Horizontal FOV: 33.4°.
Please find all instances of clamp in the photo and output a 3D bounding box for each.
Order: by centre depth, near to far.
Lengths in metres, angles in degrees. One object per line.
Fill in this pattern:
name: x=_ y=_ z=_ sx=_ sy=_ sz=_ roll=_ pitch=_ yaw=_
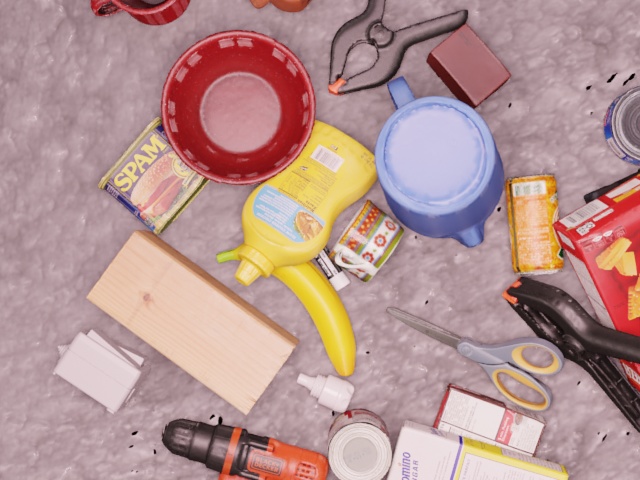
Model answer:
clamp: x=0.278 y=0.113 z=1.113 sx=0.036 sy=0.164 sz=0.210 roll=-39 pitch=48 yaw=-18
clamp: x=0.077 y=-0.221 z=1.166 sx=0.120 sy=0.039 sz=0.171 roll=33 pitch=94 yaw=8

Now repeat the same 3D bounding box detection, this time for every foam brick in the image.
foam brick: x=0.161 y=-0.186 z=1.155 sx=0.053 sy=0.051 sz=0.078 roll=-39 pitch=87 yaw=-1

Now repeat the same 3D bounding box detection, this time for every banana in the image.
banana: x=-0.020 y=0.060 z=1.164 sx=0.198 sy=0.037 sz=0.070 roll=43 pitch=111 yaw=4

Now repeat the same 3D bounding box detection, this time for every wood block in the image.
wood block: x=-0.131 y=0.085 z=1.138 sx=0.206 sy=0.090 sz=0.091 roll=36 pitch=90 yaw=2

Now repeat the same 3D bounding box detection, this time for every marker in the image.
marker: x=-0.008 y=0.001 z=1.172 sx=0.020 sy=0.020 sz=0.121 roll=-34 pitch=88 yaw=1

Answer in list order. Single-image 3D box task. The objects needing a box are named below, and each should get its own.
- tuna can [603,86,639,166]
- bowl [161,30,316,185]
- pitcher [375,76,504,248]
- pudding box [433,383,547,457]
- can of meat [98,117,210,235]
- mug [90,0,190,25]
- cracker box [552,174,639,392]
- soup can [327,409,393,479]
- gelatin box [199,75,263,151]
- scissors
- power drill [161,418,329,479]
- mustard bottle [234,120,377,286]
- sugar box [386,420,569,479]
tuna can: x=0.353 y=-0.124 z=1.156 sx=0.086 sy=0.034 sz=0.086 roll=0 pitch=88 yaw=2
bowl: x=-0.085 y=-0.137 z=1.129 sx=0.162 sy=0.055 sz=0.162 roll=0 pitch=91 yaw=-1
pitcher: x=0.113 y=-0.081 z=1.059 sx=0.149 sy=0.242 sz=0.145 roll=20 pitch=91 yaw=9
pudding box: x=0.176 y=0.216 z=1.150 sx=0.113 sy=0.039 sz=0.090 roll=20 pitch=92 yaw=5
can of meat: x=-0.175 y=-0.068 z=1.161 sx=0.084 sy=0.057 sz=0.102 roll=41 pitch=91 yaw=0
mug: x=-0.193 y=-0.274 z=1.154 sx=0.117 sy=0.081 sz=0.093 roll=-31 pitch=88 yaw=0
cracker box: x=0.362 y=0.038 z=1.099 sx=0.164 sy=0.072 sz=0.213 roll=-30 pitch=109 yaw=1
soup can: x=0.041 y=0.217 z=1.122 sx=0.068 sy=0.102 sz=0.068 roll=0 pitch=88 yaw=1
gelatin box: x=-0.117 y=-0.146 z=1.174 sx=0.089 sy=0.030 sz=0.073 roll=28 pitch=90 yaw=0
scissors: x=0.175 y=0.108 z=1.145 sx=0.202 sy=0.016 sz=0.096 roll=38 pitch=125 yaw=2
power drill: x=-0.099 y=0.296 z=1.147 sx=0.184 sy=0.057 sz=0.187 roll=15 pitch=89 yaw=2
mustard bottle: x=-0.026 y=-0.030 z=1.130 sx=0.096 sy=0.058 sz=0.191 roll=34 pitch=74 yaw=13
sugar box: x=0.159 y=0.257 z=1.110 sx=0.176 sy=0.048 sz=0.093 roll=16 pitch=94 yaw=8
